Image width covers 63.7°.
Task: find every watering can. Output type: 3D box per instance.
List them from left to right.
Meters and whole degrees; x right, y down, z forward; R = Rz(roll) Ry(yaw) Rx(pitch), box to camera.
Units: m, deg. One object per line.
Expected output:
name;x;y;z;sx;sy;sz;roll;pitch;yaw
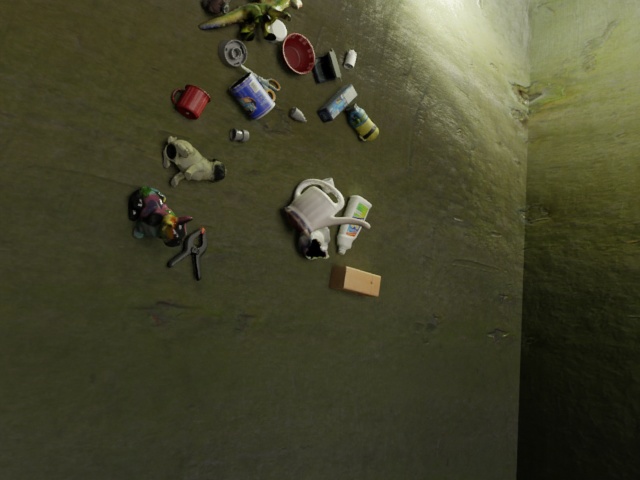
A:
watering can;0.006;-0.097;1.924;0.226;0.353;0.102;-40;147;-11

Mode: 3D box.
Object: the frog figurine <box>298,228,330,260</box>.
frog figurine;-0.022;-0.003;2.020;0.136;0.121;0.163;36;29;-25

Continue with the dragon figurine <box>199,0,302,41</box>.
dragon figurine;-0.249;-0.860;1.880;0.411;0.120;0.247;-6;67;-22
